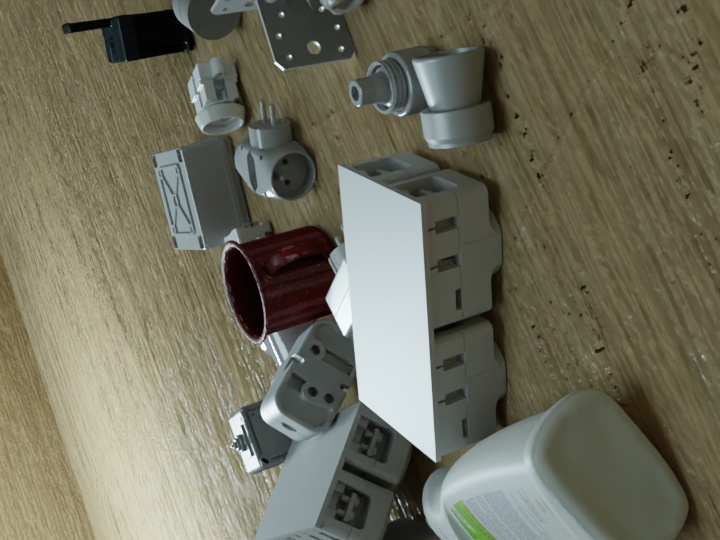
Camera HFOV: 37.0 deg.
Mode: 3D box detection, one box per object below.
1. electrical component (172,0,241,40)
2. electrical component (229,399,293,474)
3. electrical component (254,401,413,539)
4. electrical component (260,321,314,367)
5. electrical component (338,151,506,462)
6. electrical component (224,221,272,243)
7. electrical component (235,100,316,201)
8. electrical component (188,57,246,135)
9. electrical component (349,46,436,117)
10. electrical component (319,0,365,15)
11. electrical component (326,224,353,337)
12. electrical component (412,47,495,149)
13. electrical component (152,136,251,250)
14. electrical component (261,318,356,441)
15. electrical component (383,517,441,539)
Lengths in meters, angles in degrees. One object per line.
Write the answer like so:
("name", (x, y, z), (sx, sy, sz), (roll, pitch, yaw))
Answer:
("electrical component", (-0.130, -0.267, 0.935), (0.074, 0.052, 0.138), (42, 141, 48))
("electrical component", (-0.084, 0.158, 1.048), (0.061, 0.096, 0.061), (69, 154, 10))
("electrical component", (-0.022, 0.188, 0.918), (0.186, 0.060, 0.105), (-41, 25, 63))
("electrical component", (-0.076, 0.059, 1.034), (0.077, 0.043, 0.079), (65, 154, 17))
("electrical component", (0.044, 0.021, 0.745), (0.105, 0.060, 0.186), (32, 133, 54))
("electrical component", (-0.103, -0.012, 1.049), (0.081, 0.042, 0.063), (-32, 73, 63))
("electrical component", (-0.076, -0.107, 0.933), (0.077, 0.043, 0.079), (31, 132, 55))
("electrical component", (-0.136, -0.162, 1.021), (0.066, 0.048, 0.055), (138, 120, -63))
("electrical component", (0.024, -0.120, 0.698), (0.043, 0.062, 0.043), (42, 141, 48))
("electrical component", (-0.019, -0.214, 0.762), (0.061, 0.035, 0.035), (69, 155, 16))
("electrical component", (0.000, 0.000, 0.838), (0.076, 0.047, 0.065), (62, 153, 22))
("electrical component", (0.058, -0.106, 0.659), (0.045, 0.045, 0.055), (18, 122, 60))
("electrical component", (-0.166, -0.078, 1.119), (0.109, 0.056, 0.108), (3, 108, 63))
("electrical component", (-0.042, 0.096, 0.926), (0.054, 0.095, 0.059), (32, 154, -8))
("electrical component", (0.041, 0.257, 0.900), (0.113, 0.057, 0.078), (-16, 91, 65))
